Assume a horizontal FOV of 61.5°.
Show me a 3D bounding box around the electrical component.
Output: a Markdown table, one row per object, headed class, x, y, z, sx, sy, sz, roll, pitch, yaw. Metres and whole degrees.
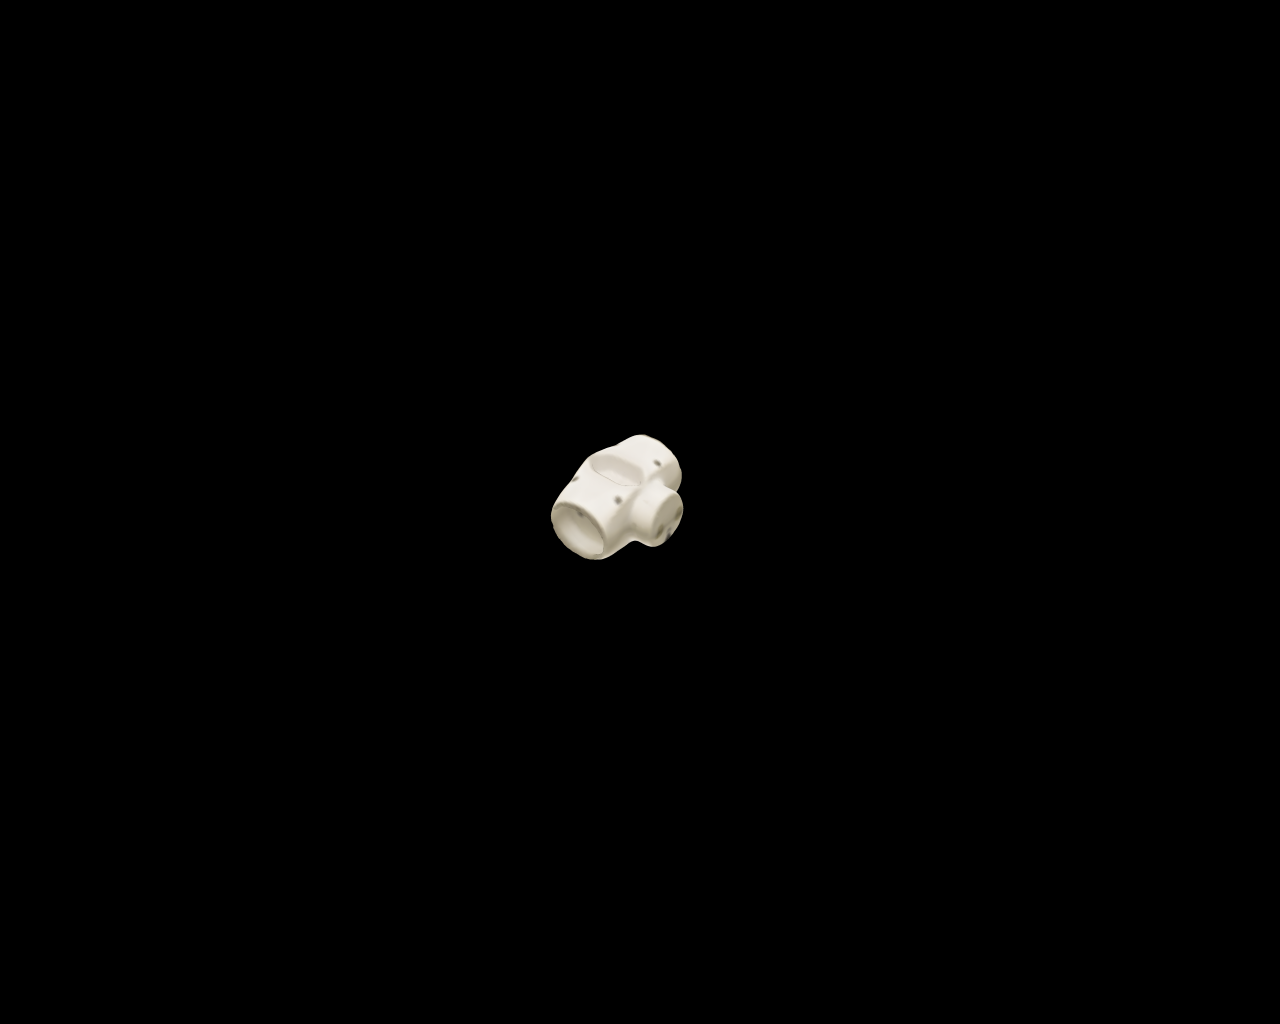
| class | x | y | z | sx | sy | sz | roll | pitch | yaw |
| --- | --- | --- | --- | --- | --- | --- | --- | --- | --- |
| electrical component | 0.001 | -0.003 | 0.650 | 0.079 | 0.043 | 0.077 | 27 | 50 | 26 |
